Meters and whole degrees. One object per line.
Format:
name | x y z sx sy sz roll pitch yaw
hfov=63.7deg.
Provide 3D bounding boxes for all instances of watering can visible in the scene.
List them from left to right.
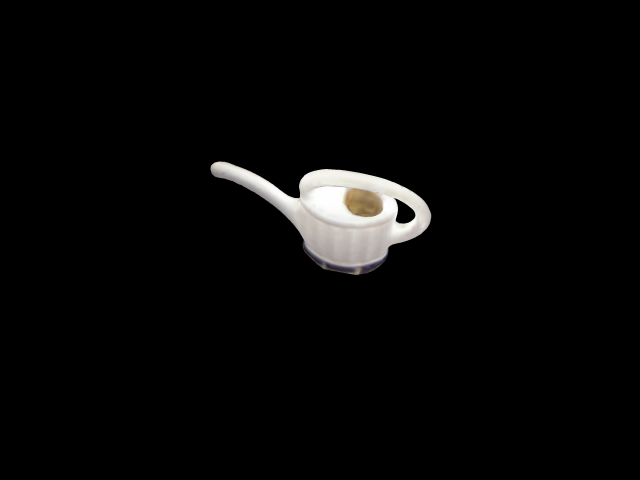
watering can | 0.003 -0.043 0.850 0.348 0.106 0.219 10 -34 7
